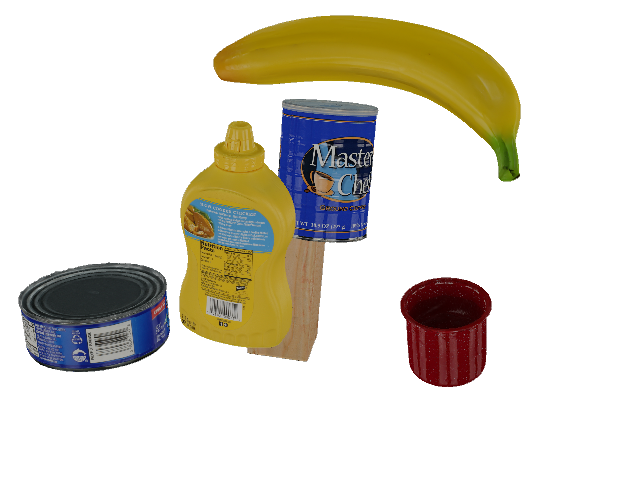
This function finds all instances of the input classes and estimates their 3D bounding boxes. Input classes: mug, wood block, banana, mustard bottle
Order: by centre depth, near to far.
[{"bbox_3d":[0.033,-0.095,0.600,0.198,0.069,0.037,22,-30,25],"label":"banana"},{"bbox_3d":[-0.069,-0.007,0.889,0.096,0.192,0.058,12,28,17],"label":"mustard bottle"},{"bbox_3d":[0.137,0.091,1.118,0.093,0.081,0.117,12,37,25],"label":"mug"},{"bbox_3d":[-0.047,0.053,1.497,0.090,0.206,0.090,7,22,6],"label":"wood block"}]

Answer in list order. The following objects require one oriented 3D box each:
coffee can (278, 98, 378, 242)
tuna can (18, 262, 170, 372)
[{"bbox_3d":[0.005,-0.077,1.147,0.103,0.140,0.103,4,12,-1],"label":"coffee can"},{"bbox_3d":[-0.132,0.044,0.629,0.086,0.034,0.086,-2,21,1],"label":"tuna can"}]
